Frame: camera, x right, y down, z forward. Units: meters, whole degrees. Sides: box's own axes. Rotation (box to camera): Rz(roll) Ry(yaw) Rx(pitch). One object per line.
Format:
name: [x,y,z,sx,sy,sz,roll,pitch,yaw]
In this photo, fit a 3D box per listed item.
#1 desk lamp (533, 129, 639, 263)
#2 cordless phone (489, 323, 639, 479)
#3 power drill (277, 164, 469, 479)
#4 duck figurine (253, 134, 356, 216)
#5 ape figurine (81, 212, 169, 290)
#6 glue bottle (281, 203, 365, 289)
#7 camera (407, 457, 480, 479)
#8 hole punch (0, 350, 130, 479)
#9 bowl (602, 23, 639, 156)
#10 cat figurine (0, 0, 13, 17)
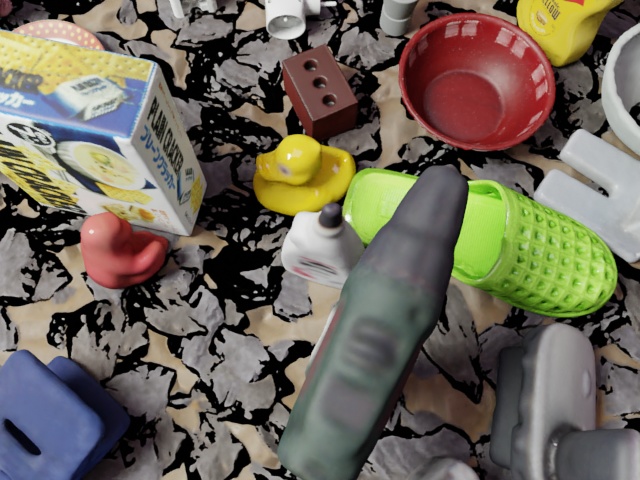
desk lamp: [0.328,-0.050,0.495,0.203,0.213,0.118,33,75,8]
cordless phone: [0.207,0.135,0.449,0.094,0.185,0.147,7,73,0]
power drill: [0.039,0.073,0.449,0.075,0.208,0.230,24,74,5]
duck figurine: [-0.015,-0.071,0.555,0.104,0.086,0.077,-10,74,-5]
ape figurine: [-0.187,0.003,0.522,0.076,0.092,0.077,-43,79,-13]
glue bottle: [0.004,0.002,0.488,0.078,0.173,0.037,14,73,3]
camera: [0.105,0.268,0.448,0.137,0.101,0.143,-40,78,-13]
hole punch: [-0.229,0.158,0.473,0.108,0.091,0.101,38,75,9]
bowl: [0.365,-0.142,0.597,0.167,0.075,0.167,1,73,-2]
cat figurine: [-0.380,-0.272,0.584,0.127,0.118,0.067,31,75,7]
